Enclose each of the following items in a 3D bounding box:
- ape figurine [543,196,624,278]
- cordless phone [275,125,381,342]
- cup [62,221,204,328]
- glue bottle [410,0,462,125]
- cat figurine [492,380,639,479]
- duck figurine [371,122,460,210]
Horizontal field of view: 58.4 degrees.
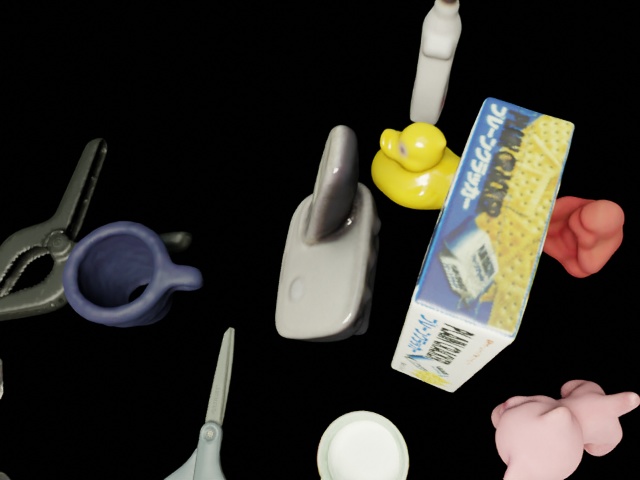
[{"bbox_3d":[0.244,-0.009,0.522,0.076,0.092,0.078,0,67,3],"label":"ape figurine"},{"bbox_3d":[0.004,0.002,0.479,0.094,0.185,0.147,3,68,5],"label":"cordless phone"},{"bbox_3d":[-0.156,0.042,0.520,0.117,0.095,0.091,2,68,4],"label":"cup"},{"bbox_3d":[0.116,-0.190,0.560,0.037,0.173,0.078,11,68,8],"label":"glue bottle"},{"bbox_3d":[0.187,0.147,0.446,0.128,0.118,0.067,-19,68,-5],"label":"cat figurine"},{"bbox_3d":[0.103,-0.079,0.562,0.104,0.086,0.077,18,70,10],"label":"duck figurine"}]
